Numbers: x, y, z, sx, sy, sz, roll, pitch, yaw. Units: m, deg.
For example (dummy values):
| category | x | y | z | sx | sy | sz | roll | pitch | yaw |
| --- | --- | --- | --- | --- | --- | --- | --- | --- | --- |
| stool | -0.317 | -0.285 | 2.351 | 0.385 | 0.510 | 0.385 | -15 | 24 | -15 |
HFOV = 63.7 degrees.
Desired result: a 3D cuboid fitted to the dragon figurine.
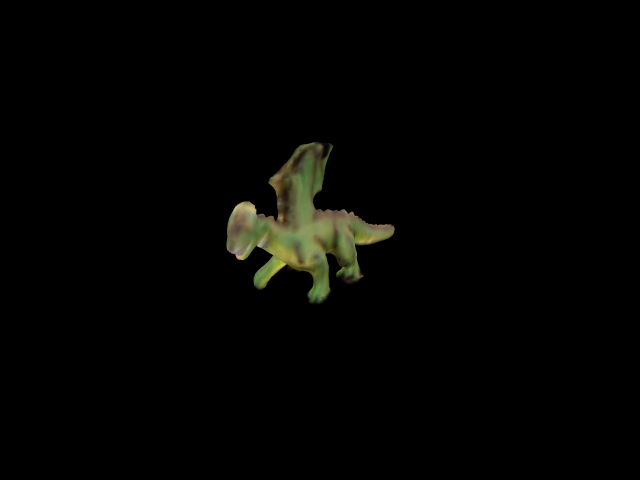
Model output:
| category | x | y | z | sx | sy | sz | roll | pitch | yaw |
| --- | --- | --- | --- | --- | --- | --- | --- | --- | --- |
| dragon figurine | 0.003 | -0.043 | 0.850 | 0.123 | 0.238 | 0.416 | 21 | 35 | 35 |
